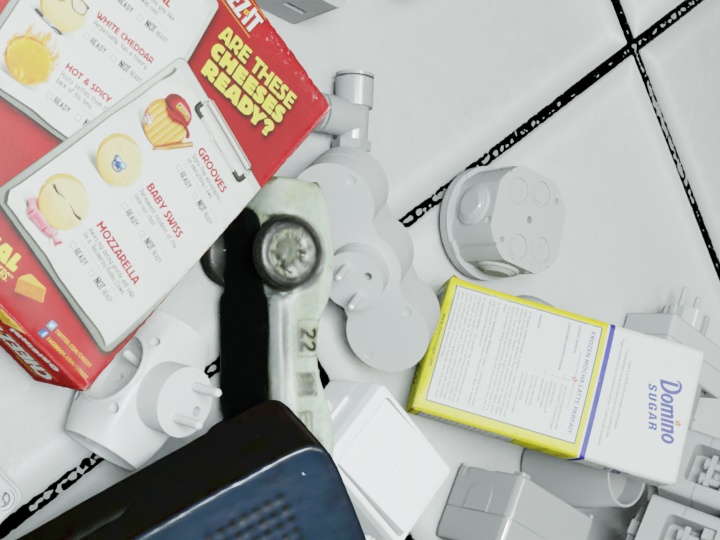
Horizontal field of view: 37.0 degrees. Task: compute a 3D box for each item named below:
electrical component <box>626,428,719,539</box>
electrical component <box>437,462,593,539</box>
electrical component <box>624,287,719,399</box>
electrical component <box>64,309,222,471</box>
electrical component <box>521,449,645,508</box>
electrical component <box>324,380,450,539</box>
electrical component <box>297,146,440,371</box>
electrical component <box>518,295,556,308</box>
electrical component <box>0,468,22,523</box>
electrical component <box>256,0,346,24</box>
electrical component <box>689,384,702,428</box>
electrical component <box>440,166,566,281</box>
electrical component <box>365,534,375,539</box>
[{"bbox_3d":[0.245,0.204,0.797,0.105,0.060,0.186,-60,149,-22],"label":"electrical component"},{"bbox_3d":[0.109,0.180,0.733,0.096,0.062,0.061,35,68,-31],"label":"electrical component"},{"bbox_3d":[0.256,0.051,0.860,0.083,0.047,0.075,32,70,-32],"label":"electrical component"},{"bbox_3d":[-0.105,0.065,0.563,0.044,0.079,0.077,50,60,-42],"label":"electrical component"},{"bbox_3d":[0.171,0.138,0.773,0.079,0.077,0.043,-13,96,-41],"label":"electrical component"},{"bbox_3d":[0.002,0.112,0.654,0.061,0.061,0.096,-50,117,-27],"label":"electrical component"},{"bbox_3d":[0.000,0.000,0.643,0.138,0.052,0.073,67,23,-15],"label":"electrical component"},{"bbox_3d":[0.116,0.052,0.756,0.048,0.048,0.062,42,75,-29],"label":"electrical component"},{"bbox_3d":[-0.230,0.102,0.479,0.108,0.056,0.108,-48,116,-28],"label":"electrical component"},{"bbox_3d":[-0.051,-0.188,0.628,0.089,0.056,0.050,19,77,-36],"label":"electrical component"},{"bbox_3d":[0.225,0.108,0.829,0.078,0.058,0.057,34,66,-32],"label":"electrical component"},{"bbox_3d":[0.099,-0.033,0.740,0.080,0.051,0.080,2,87,-38],"label":"electrical component"},{"bbox_3d":[-0.034,0.199,0.623,0.062,0.061,0.096,4,86,-37],"label":"electrical component"}]
